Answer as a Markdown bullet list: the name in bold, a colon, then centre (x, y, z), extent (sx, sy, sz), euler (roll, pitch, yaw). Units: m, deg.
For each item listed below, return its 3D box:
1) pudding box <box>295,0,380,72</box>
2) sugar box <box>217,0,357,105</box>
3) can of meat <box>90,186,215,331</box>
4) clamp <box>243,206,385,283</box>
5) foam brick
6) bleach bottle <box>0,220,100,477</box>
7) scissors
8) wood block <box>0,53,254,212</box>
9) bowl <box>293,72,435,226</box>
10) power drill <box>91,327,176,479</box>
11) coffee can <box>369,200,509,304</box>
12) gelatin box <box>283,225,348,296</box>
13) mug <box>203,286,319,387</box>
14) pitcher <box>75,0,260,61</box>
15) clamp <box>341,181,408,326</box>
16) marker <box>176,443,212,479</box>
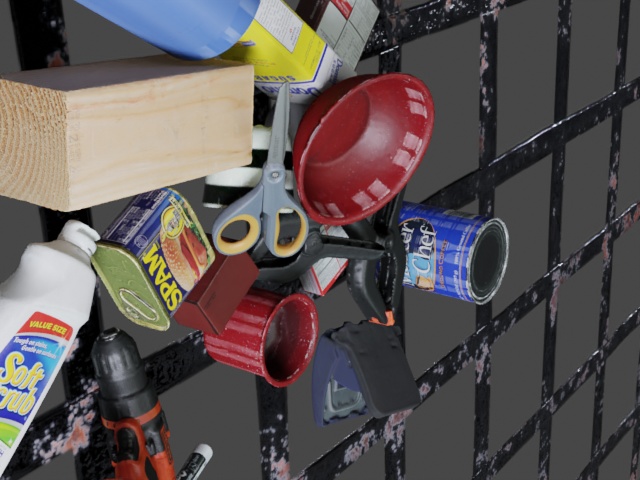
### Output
- **pudding box**: centre (0.011, -0.216, 1.093), extent (0.090, 0.039, 0.113), euler (42, 68, -54)
- **sugar box**: centre (-0.048, -0.176, 0.968), extent (0.176, 0.093, 0.048), euler (37, 70, -53)
- **can of meat**: centre (-0.144, 0.013, 0.926), extent (0.083, 0.058, 0.102), euler (-56, 141, -34)
- **clamp**: centre (-0.007, 0.001, 1.079), extent (0.171, 0.039, 0.120), euler (-31, 120, -11)
- **foam brick**: centre (-0.104, 0.040, 0.997), extent (0.078, 0.051, 0.053), euler (-58, 141, -27)
- **bleach bottle**: centre (-0.243, 0.090, 0.800), extent (0.250, 0.068, 0.102), euler (-64, 144, -24)
- **scissors**: centre (-0.057, -0.049, 0.913), extent (0.202, 0.096, 0.016), euler (78, -4, -49)
- **wood block**: centre (-0.152, -0.091, 0.846), extent (0.205, 0.091, 0.090), euler (-21, 118, -52)
- **bowl**: centre (0.030, -0.094, 0.993), extent (0.161, 0.055, 0.162), euler (-26, 139, -26)
- **power drill**: centre (-0.160, 0.186, 0.879), extent (0.187, 0.057, 0.184), euler (-92, 170, -69)
- **coffee can**: centre (0.137, 0.012, 1.261), extent (0.102, 0.141, 0.103), euler (-24, 119, -51)
- **gelatin box**: centre (0.000, 0.004, 1.157), extent (0.073, 0.030, 0.089), euler (-52, 138, -31)
- **mug**: centre (-0.057, 0.097, 1.057), extent (0.093, 0.082, 0.117), euler (-56, 141, -29)
- **pitcher**: centre (-0.146, -0.235, 0.788), extent (0.149, 0.145, 0.242), euler (-60, 149, 1)
- **clamp**: centre (0.066, -0.007, 1.186), extent (0.164, 0.036, 0.210), euler (-37, 127, -41)
- **marker**: centre (-0.134, 0.238, 1.016), extent (0.121, 0.020, 0.020), euler (-56, 144, -56)
